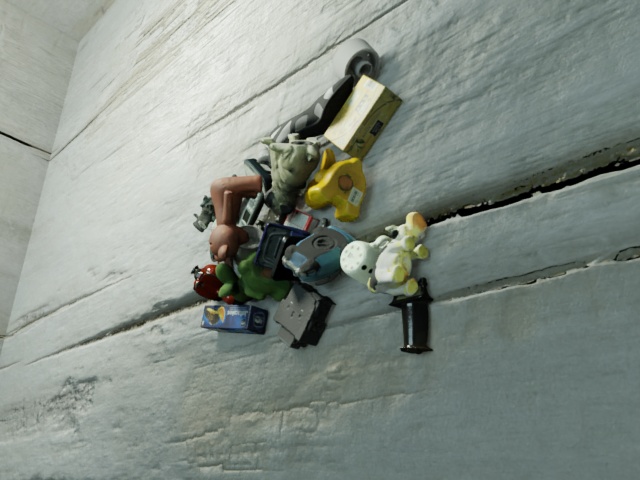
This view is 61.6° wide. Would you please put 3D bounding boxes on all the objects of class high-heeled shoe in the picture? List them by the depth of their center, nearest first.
[{"bbox_3d":[-0.024,-0.305,1.300,0.145,0.086,0.248,40,100,36],"label":"high-heeled shoe"}]

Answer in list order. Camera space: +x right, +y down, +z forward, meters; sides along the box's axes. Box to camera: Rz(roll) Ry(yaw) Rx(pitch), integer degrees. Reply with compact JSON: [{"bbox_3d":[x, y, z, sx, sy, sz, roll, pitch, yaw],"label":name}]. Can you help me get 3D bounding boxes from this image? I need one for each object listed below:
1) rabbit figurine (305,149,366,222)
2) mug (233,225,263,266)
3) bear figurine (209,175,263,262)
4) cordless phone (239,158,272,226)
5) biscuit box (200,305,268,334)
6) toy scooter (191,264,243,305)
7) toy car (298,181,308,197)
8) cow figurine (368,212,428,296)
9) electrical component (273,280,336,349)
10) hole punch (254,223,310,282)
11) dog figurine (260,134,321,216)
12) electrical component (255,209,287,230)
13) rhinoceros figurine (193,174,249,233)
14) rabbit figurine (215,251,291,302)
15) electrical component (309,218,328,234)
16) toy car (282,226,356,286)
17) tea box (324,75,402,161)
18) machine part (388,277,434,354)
[{"bbox_3d":[0.020,-0.124,1.213,0.173,0.122,0.162,-18,55,62],"label":"rabbit figurine"},{"bbox_3d":[-0.192,0.021,1.361,0.110,0.081,0.107,42,141,28],"label":"mug"},{"bbox_3d":[-0.198,-0.048,1.262,0.120,0.132,0.195,149,115,-73],"label":"bear figurine"},{"bbox_3d":[-0.180,-0.110,1.436,0.147,0.088,0.184,47,114,46],"label":"cordless phone"},{"bbox_3d":[-0.215,0.197,1.339,0.203,0.059,0.063,-7,67,44],"label":"biscuit box"},{"bbox_3d":[-0.284,0.110,1.395,0.184,0.135,0.075,35,100,49],"label":"toy scooter"},{"bbox_3d":[-0.065,-0.191,1.372,0.074,0.056,0.201,-10,66,36],"label":"toy car"},{"bbox_3d":[0.149,0.026,1.027,0.098,0.068,0.167,-15,45,49],"label":"cow figurine"},{"bbox_3d":[-0.040,0.168,1.174,0.115,0.058,0.134,27,92,51],"label":"electrical component"},{"bbox_3d":[-0.076,0.026,1.205,0.092,0.115,0.142,29,106,41],"label":"hole punch"},{"bbox_3d":[-0.058,-0.135,1.225,0.172,0.121,0.190,-141,45,-61],"label":"dog figurine"},{"bbox_3d":[-0.117,-0.046,1.362,0.102,0.045,0.078,3,76,47],"label":"electrical component"},{"bbox_3d":[-0.275,-0.095,1.503,0.190,0.112,0.073,-47,46,8],"label":"rhinoceros figurine"},{"bbox_3d":[-0.170,0.107,1.287,0.170,0.159,0.121,-40,55,47],"label":"rabbit figurine"},{"bbox_3d":[-0.003,-0.004,1.241,0.063,0.021,0.094,-14,64,42],"label":"electrical component"},{"bbox_3d":[0.002,0.047,1.148,0.162,0.102,0.109,-32,46,-30],"label":"toy car"},{"bbox_3d":[0.097,-0.278,1.233,0.169,0.068,0.098,-55,42,14],"label":"tea box"},{"bbox_3d":[0.169,0.141,0.985,0.084,0.039,0.139,-20,56,30],"label":"machine part"}]
